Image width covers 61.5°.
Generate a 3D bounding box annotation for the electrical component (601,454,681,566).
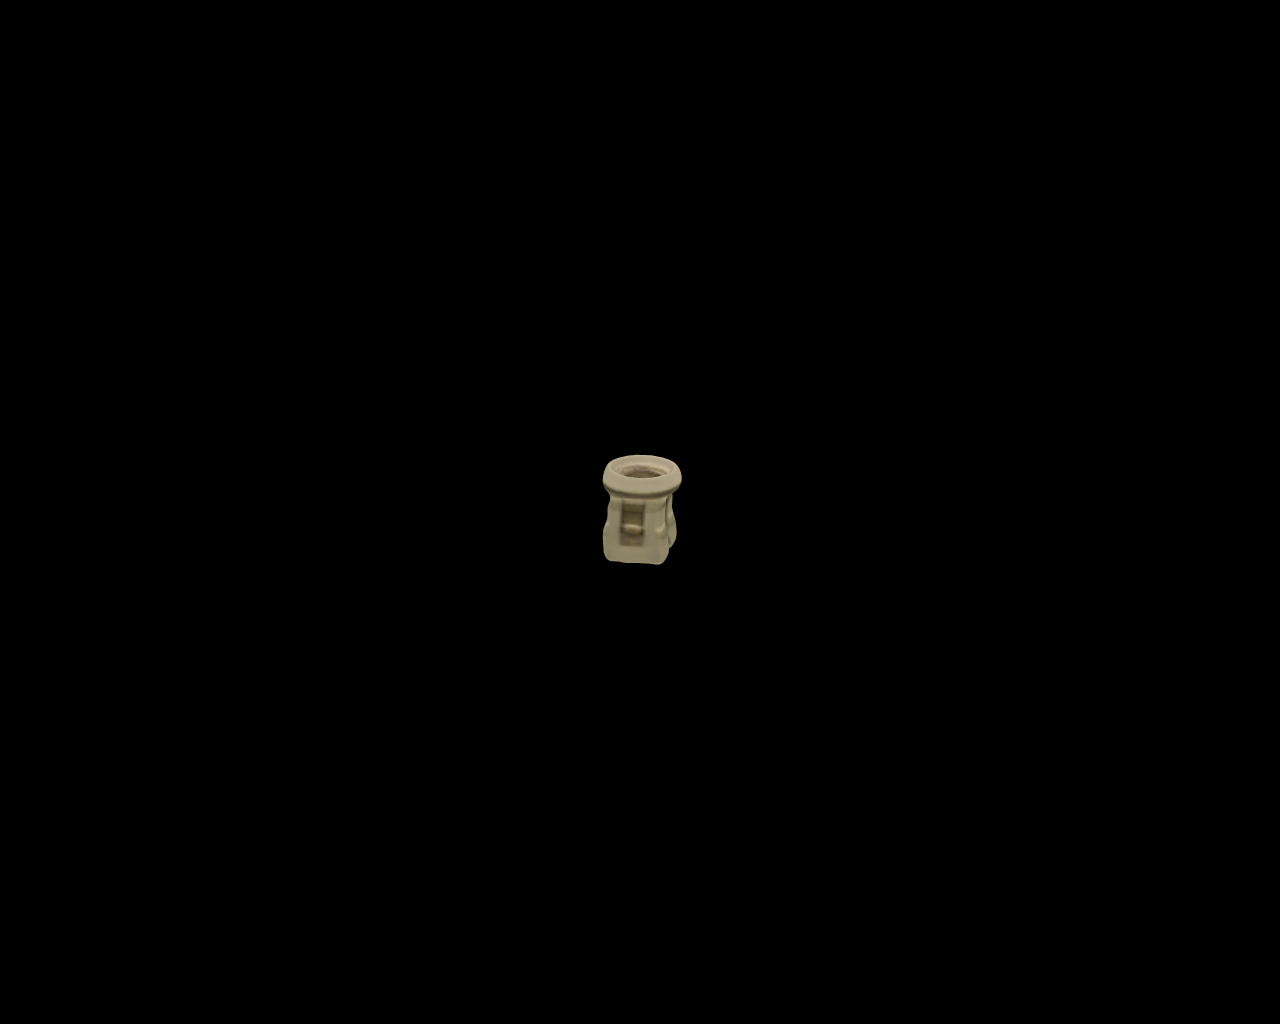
[{"bbox_3d":[0.001,-0.003,0.650,0.048,0.055,0.066,4,21,11],"label":"electrical component"}]
